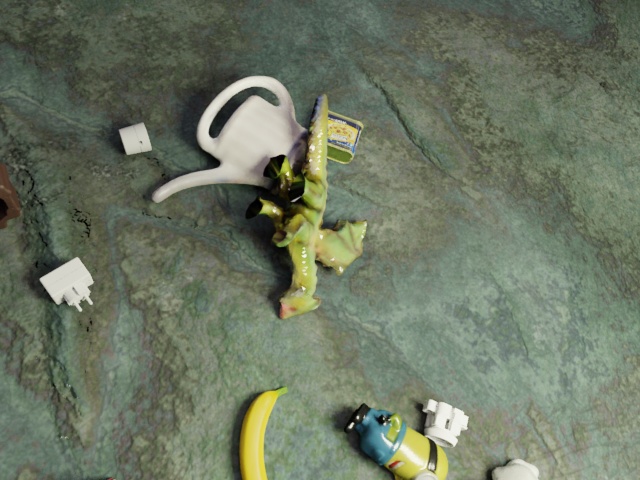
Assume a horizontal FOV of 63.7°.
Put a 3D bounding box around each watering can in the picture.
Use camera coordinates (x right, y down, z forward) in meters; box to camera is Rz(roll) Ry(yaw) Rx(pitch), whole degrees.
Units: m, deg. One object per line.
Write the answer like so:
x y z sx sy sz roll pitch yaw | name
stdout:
-0.151 -0.167 1.016 0.224 0.103 0.352 33 74 -2 | watering can

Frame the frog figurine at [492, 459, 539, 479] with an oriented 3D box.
0.314 0.443 0.863 0.137 0.120 0.162 20 26 3 | frog figurine

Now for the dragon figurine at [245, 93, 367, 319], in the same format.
0.003 -0.049 0.973 0.239 0.122 0.416 39 67 -39 | dragon figurine
